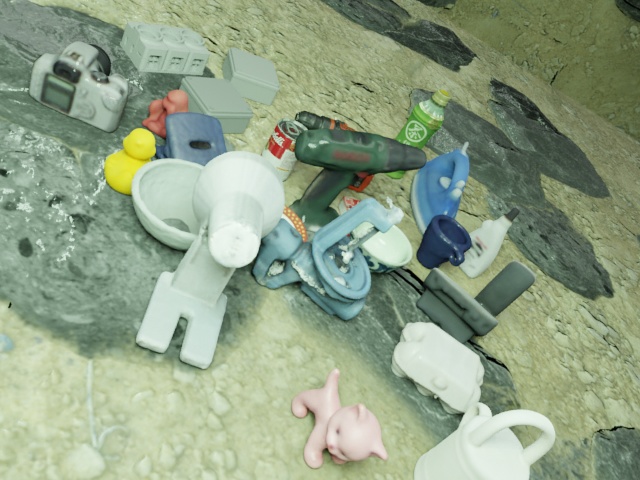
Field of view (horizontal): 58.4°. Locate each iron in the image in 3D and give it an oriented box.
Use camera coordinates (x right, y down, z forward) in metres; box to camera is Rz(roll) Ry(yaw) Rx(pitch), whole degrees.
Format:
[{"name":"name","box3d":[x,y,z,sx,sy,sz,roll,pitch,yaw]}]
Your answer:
[{"name":"iron","box3d":[0.282,-0.113,1.256,0.119,0.141,0.258,29,36,-8]}]

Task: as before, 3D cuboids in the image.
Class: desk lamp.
[{"name":"desk lamp","box3d":[-0.127,0.016,0.724,0.118,0.213,0.203,23,38,-16]}]

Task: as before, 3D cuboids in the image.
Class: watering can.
[{"name":"watering can","box3d":[0.214,0.279,0.714,0.101,0.194,0.172,10,43,-30]}]

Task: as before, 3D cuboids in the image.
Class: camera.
[{"name":"camera","box3d":[-0.378,-0.272,0.945,0.143,0.100,0.137,24,37,-14]}]

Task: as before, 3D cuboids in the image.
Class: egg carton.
[{"name":"egg carton","box3d":[0.183,0.198,0.887,0.150,0.069,0.107,35,36,0]}]

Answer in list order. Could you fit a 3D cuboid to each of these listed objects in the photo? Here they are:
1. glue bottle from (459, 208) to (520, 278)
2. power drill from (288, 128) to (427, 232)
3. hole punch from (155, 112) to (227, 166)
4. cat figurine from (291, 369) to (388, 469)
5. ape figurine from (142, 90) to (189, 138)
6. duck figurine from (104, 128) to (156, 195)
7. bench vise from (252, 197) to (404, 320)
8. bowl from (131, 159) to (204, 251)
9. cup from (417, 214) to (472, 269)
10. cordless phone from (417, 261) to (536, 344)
[{"name":"glue bottle","box3d":[0.338,-0.003,1.150,0.037,0.173,0.078,-16,59,-47]},{"name":"power drill","box3d":[0.045,-0.105,1.001,0.230,0.208,0.075,12,41,-28]},{"name":"hole punch","box3d":[-0.205,-0.150,0.953,0.109,0.091,0.101,-6,53,-42]},{"name":"cat figurine","box3d":[0.028,0.220,0.698,0.067,0.117,0.127,7,44,-33]},{"name":"ape figurine","box3d":[-0.256,-0.221,0.992,0.076,0.092,0.077,5,45,-34]},{"name":"duck figurine","box3d":[-0.281,-0.127,0.871,0.078,0.086,0.104,22,38,-17]},{"name":"bench vise","box3d":[0.008,0.011,0.831,0.208,0.219,0.121,19,39,-21]},{"name":"bowl","box3d":[-0.201,-0.039,0.846,0.168,0.074,0.167,22,38,-18]},{"name":"cup","box3d":[0.235,0.022,1.105,0.092,0.095,0.117,14,41,-26]},{"name":"cordless phone","box3d":[0.270,0.079,0.992,0.147,0.185,0.094,40,36,7]}]
